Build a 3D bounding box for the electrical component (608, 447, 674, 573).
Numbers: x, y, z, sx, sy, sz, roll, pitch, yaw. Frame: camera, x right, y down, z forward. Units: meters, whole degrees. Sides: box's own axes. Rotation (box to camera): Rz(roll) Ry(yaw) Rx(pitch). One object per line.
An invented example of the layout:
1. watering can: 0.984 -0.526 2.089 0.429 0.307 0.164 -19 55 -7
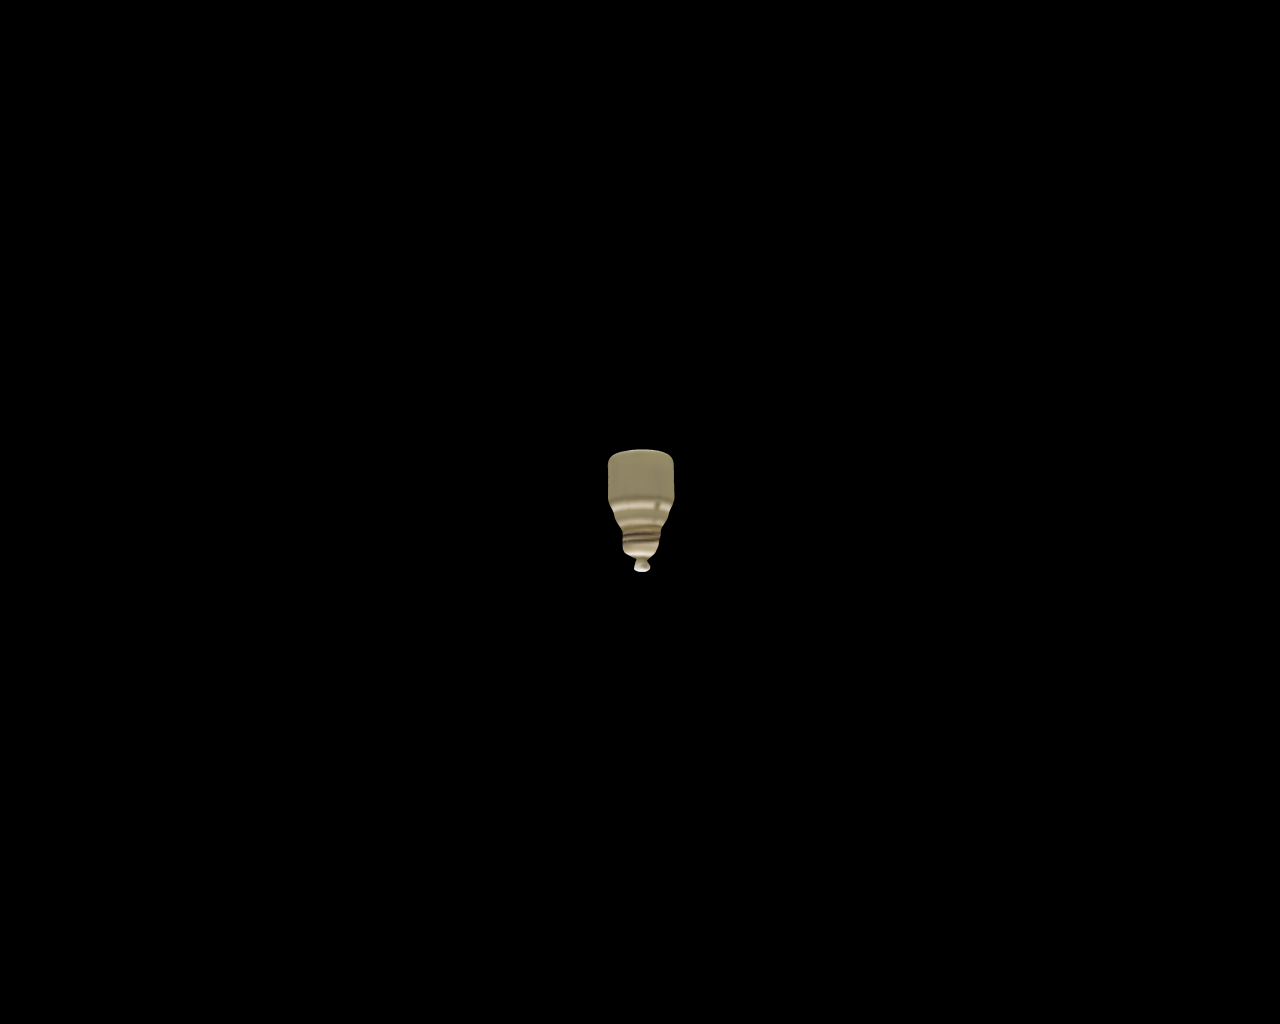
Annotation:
1. electrical component: 0.001 -0.003 0.650 0.040 0.078 0.040 0 -10 0
